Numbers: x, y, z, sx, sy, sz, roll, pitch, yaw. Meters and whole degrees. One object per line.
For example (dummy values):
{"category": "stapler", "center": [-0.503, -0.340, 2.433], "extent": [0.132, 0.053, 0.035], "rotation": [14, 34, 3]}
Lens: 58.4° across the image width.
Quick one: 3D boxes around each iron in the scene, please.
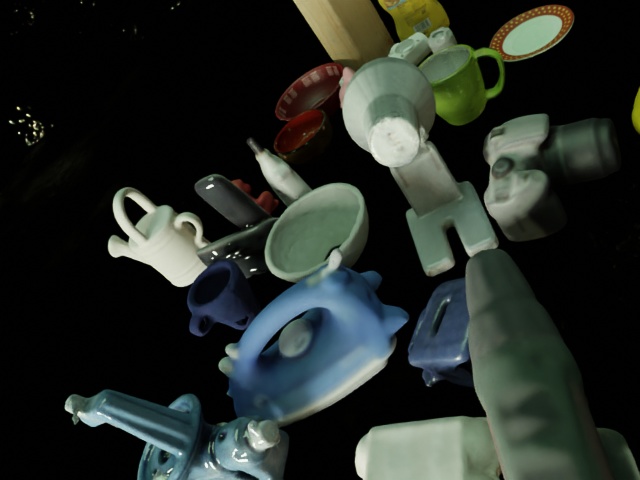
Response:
{"category": "iron", "center": [-0.032, 0.122, 0.676], "extent": [0.258, 0.142, 0.118], "rotation": [-39, 37, 4]}

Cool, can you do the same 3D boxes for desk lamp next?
{"category": "desk lamp", "center": [0.116, -0.101, 0.707], "extent": [0.117, 0.214, 0.203], "rotation": [-29, 38, 17]}

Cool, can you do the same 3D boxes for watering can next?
{"category": "watering can", "center": [-0.289, -0.008, 0.994], "extent": [0.173, 0.195, 0.100], "rotation": [-37, 37, 6]}

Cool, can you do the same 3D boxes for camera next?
{"category": "camera", "center": [0.264, -0.089, 0.657], "extent": [0.136, 0.101, 0.143], "rotation": [-11, 46, 34]}

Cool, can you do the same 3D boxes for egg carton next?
{"category": "egg carton", "center": [0.098, 0.220, 0.520], "extent": [0.150, 0.070, 0.107], "rotation": [-18, 42, 28]}

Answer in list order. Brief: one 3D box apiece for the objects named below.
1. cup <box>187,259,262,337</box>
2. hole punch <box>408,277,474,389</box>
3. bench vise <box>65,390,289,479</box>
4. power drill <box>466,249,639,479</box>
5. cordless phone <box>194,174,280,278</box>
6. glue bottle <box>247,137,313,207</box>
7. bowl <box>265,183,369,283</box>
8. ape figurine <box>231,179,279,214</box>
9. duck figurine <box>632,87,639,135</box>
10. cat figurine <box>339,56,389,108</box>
{"category": "cup", "center": [-0.134, 0.100, 0.829], "extent": [0.091, 0.095, 0.118], "rotation": [-6, 49, 39]}
{"category": "hole punch", "center": [0.141, 0.092, 0.593], "extent": [0.100, 0.091, 0.109], "rotation": [2, 54, 43]}
{"category": "bench vise", "center": [-0.150, 0.205, 0.631], "extent": [0.207, 0.220, 0.121], "rotation": [-31, 38, 14]}
{"category": "power drill", "center": [0.172, 0.143, 0.414], "extent": [0.075, 0.209, 0.229], "rotation": [-25, 40, 21]}
{"category": "cordless phone", "center": [-0.148, -0.026, 0.893], "extent": [0.147, 0.186, 0.094], "rotation": [-23, 40, 23]}
{"category": "glue bottle", "center": [-0.058, -0.097, 0.893], "extent": [0.037, 0.174, 0.077], "rotation": [-52, 38, -13]}
{"category": "bowl", "center": [0.008, 0.003, 0.817], "extent": [0.167, 0.075, 0.167], "rotation": [-24, 40, 22]}
{"category": "ape figurine", "center": [-0.127, -0.069, 0.996], "extent": [0.077, 0.092, 0.076], "rotation": [13, 62, 48]}
{"category": "duck figurine", "center": [0.384, -0.163, 0.636], "extent": [0.077, 0.086, 0.104], "rotation": [-23, 41, 24]}
{"category": "cat figurine", "center": [0.087, -0.252, 0.968], "extent": [0.128, 0.118, 0.067], "rotation": [-44, 37, -3]}
